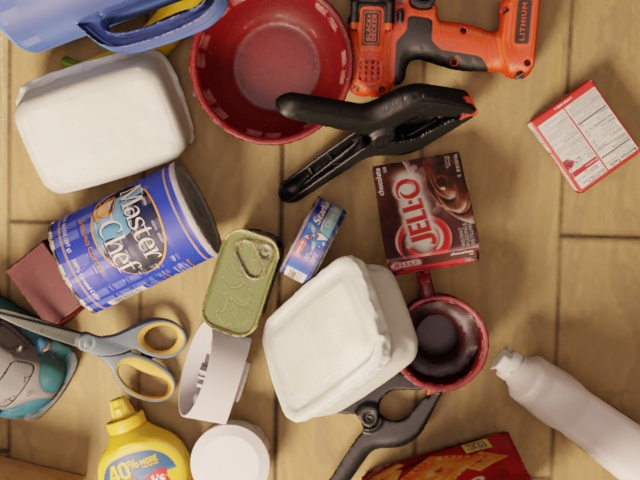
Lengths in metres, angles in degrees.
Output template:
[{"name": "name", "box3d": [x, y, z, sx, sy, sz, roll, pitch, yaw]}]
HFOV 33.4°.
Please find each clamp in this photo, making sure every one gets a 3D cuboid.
[{"name": "clamp", "box3d": [0.049, 0.192, 1.085, 0.171, 0.039, 0.120, -17, 88, 7]}, {"name": "clamp", "box3d": [0.050, -0.102, 1.043, 0.209, 0.165, 0.036, -12, 62, -15]}]

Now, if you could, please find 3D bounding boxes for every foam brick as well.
[{"name": "foam brick", "box3d": [-0.272, 0.044, 1.093, 0.051, 0.053, 0.078, -37, 91, 5]}]

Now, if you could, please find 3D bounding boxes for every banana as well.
[{"name": "banana", "box3d": [-0.171, -0.216, 1.077, 0.198, 0.037, 0.069, -37, 91, 5]}]

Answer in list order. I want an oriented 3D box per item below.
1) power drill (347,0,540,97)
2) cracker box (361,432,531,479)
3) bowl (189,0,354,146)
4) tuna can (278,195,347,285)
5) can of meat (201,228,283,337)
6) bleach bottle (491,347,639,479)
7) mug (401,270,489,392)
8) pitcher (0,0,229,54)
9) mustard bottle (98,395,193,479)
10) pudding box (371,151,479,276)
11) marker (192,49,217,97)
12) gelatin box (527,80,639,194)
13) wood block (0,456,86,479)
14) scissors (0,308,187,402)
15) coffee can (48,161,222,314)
[{"name": "power drill", "box3d": [0.119, -0.230, 1.048, 0.188, 0.057, 0.184, 3, 97, 7]}, {"name": "cracker box", "box3d": [0.120, 0.256, 0.998, 0.164, 0.213, 0.072, -17, 93, 5]}, {"name": "bowl", "box3d": [-0.046, -0.174, 1.062, 0.162, 0.055, 0.162, 0, 94, 4]}, {"name": "tuna can", "box3d": [-0.007, 0.001, 1.055, 0.034, 0.086, 0.086, 28, 95, 0]}, {"name": "can of meat", "box3d": [-0.074, 0.039, 1.063, 0.057, 0.084, 0.102, 18, 95, 3]}, {"name": "bleach bottle", "box3d": [0.278, 0.188, 1.038, 0.251, 0.102, 0.068, 35, 91, 0]}, {"name": "mug", "box3d": [0.114, 0.085, 1.054, 0.093, 0.081, 0.117, -16, 93, 5]}, {"name": "pitcher", "box3d": [-0.195, -0.259, 1.012, 0.243, 0.149, 0.145, -19, 119, 18]}, {"name": "mustard bottle", "box3d": [-0.174, 0.252, 1.097, 0.096, 0.058, 0.191, -20, 92, 10]}, {"name": "pudding box", "box3d": [0.103, -0.026, 1.045, 0.090, 0.039, 0.113, -10, 58, 4]}, {"name": "marker", "box3d": [-0.109, -0.203, 1.083, 0.020, 0.020, 0.121, 11, 94, 3]}, {"name": "gelatin box", "box3d": [0.261, -0.102, 1.058, 0.073, 0.030, 0.089, -36, 91, 4]}, {"name": "wood block", "box3d": [-0.360, 0.272, 1.095, 0.206, 0.090, 0.091, 13, 93, 3]}, {"name": "scissors", "box3d": [-0.218, 0.091, 1.075, 0.201, 0.016, 0.096, 39, 82, -23]}, {"name": "coffee can", "box3d": [-0.181, -0.002, 1.059, 0.140, 0.103, 0.103, -25, 92, 5]}]
